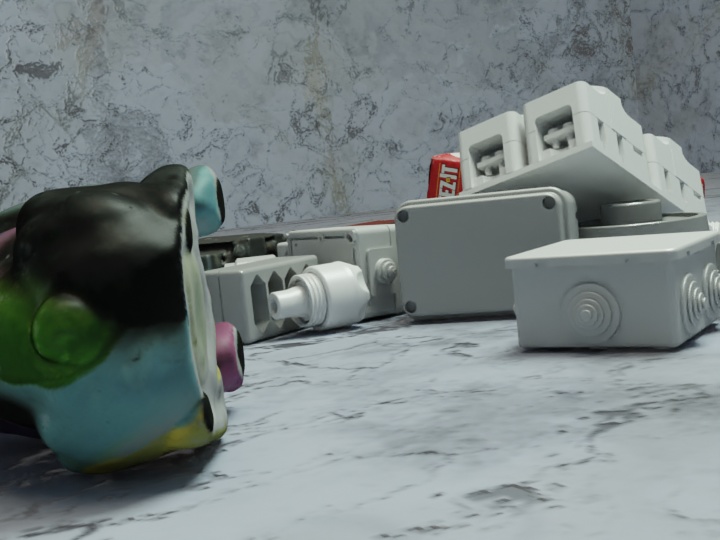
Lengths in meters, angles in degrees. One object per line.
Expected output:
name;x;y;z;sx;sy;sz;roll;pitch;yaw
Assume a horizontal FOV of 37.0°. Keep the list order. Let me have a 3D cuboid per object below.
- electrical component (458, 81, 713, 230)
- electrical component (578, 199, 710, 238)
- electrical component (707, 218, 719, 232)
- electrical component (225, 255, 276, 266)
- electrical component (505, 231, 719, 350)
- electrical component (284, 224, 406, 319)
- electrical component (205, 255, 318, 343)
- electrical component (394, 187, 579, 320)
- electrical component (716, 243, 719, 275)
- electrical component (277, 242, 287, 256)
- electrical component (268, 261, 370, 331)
electrical component;0.169;-0.067;0.798;0.105;0.060;0.186;-20;-29;36
electrical component;0.188;-0.017;0.738;0.108;0.060;0.108;-6;5;1
electrical component;0.285;-0.027;0.885;0.061;0.035;0.035;-1;7;28
electrical component;-0.100;0.010;0.899;0.078;0.040;0.040;-6;5;-2
electrical component;0.134;0.010;0.559;0.100;0.048;0.100;-3;6;32
electrical component;0.000;0.000;0.761;0.061;0.061;0.096;-7;4;-40
electrical component;-0.080;0.019;0.728;0.076;0.047;0.083;-3;6;34
electrical component;0.083;-0.010;0.696;0.113;0.078;0.057;-4;2;20
electrical component;0.220;0.001;0.592;0.079;0.044;0.077;-6;5;9
electrical component;-0.023;-0.006;0.949;0.066;0.047;0.077;-2;6;37
electrical component;-0.029;0.019;0.698;0.062;0.043;0.043;-10;6;-32
